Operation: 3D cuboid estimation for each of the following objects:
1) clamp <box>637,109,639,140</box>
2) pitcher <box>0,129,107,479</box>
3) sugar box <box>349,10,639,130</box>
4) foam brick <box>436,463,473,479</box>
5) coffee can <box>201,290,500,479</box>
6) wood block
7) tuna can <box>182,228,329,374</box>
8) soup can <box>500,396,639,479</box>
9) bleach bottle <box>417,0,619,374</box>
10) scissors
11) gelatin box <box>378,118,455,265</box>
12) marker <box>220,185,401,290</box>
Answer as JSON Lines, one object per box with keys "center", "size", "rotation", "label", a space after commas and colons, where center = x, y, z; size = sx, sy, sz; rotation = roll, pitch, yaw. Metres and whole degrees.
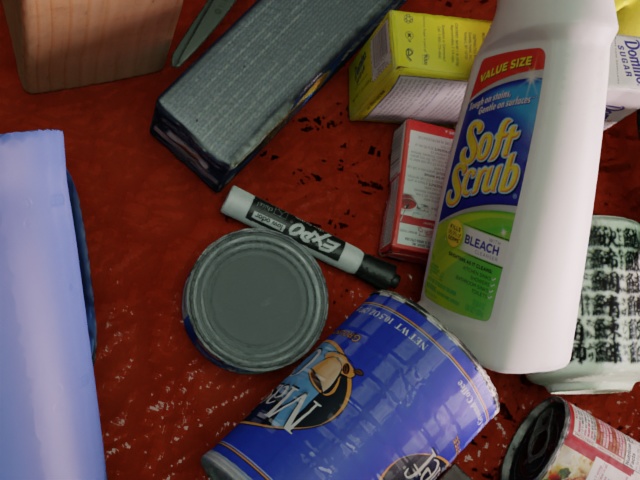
{"center": [0.244, -0.024, 0.706], "size": [0.164, 0.036, 0.210], "rotation": [37, 48, -45], "label": "clamp"}
{"center": [-0.171, 0.066, 0.545], "size": [0.149, 0.145, 0.243], "rotation": [-12, 96, -23], "label": "pitcher"}
{"center": [0.115, -0.103, 0.682], "size": [0.176, 0.093, 0.048], "rotation": [1, 78, -15], "label": "sugar box"}
{"center": [0.085, 0.180, 0.626], "size": [0.078, 0.051, 0.053], "rotation": [44, 71, 11], "label": "foam brick"}
{"center": [0.018, 0.112, 0.605], "size": [0.140, 0.103, 0.103], "rotation": [-43, 91, -19], "label": "coffee can"}
{"center": [-0.126, -0.160, 0.573], "size": [0.090, 0.206, 0.091], "rotation": [-13, 82, -16], "label": "wood block"}
{"center": [-0.040, 0.038, 0.643], "size": [0.086, 0.034, 0.086], "rotation": [3, 77, -14], "label": "tuna can"}
{"center": [0.172, 0.149, 0.654], "size": [0.102, 0.069, 0.068], "rotation": [30, 73, -7], "label": "soup can"}
{"center": [0.113, -0.058, 0.602], "size": [0.068, 0.103, 0.251], "rotation": [-1, 104, -29], "label": "bleach bottle"}
{"center": [-0.056, -0.190, 0.677], "size": [0.096, 0.016, 0.201], "rotation": [42, 59, 7], "label": "scissors"}
{"center": [0.080, -0.026, 0.690], "size": [0.073, 0.030, 0.089], "rotation": [11, 76, -13], "label": "gelatin box"}
{"center": [-0.004, 0.001, 0.667], "size": [0.121, 0.020, 0.020], "rotation": [26, 73, -8], "label": "marker"}
